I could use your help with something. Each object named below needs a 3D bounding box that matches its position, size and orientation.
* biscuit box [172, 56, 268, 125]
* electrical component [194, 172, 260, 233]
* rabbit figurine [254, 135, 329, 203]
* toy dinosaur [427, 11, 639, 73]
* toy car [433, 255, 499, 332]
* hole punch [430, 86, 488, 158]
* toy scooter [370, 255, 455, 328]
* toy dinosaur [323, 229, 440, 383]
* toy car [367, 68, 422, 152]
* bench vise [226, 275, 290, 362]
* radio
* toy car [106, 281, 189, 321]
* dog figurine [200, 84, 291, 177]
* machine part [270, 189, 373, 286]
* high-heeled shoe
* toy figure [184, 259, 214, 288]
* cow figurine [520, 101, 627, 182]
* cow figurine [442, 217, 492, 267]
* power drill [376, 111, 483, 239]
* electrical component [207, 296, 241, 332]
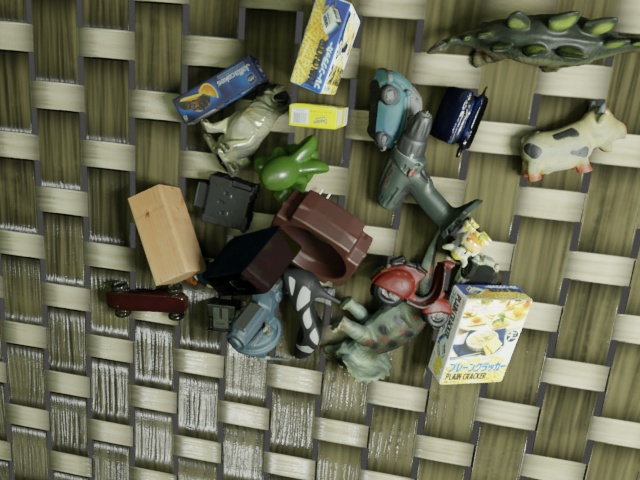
[{"bbox_3d":[-0.214,-0.320,1.158,0.203,0.059,0.062,-25,98,15],"label":"biscuit box"},{"bbox_3d":[-0.214,-0.089,1.217,0.134,0.058,0.114,15,104,5],"label":"electrical component"},{"bbox_3d":[-0.061,-0.140,1.118,0.159,0.170,0.121,-23,99,15],"label":"rabbit figurine"},{"bbox_3d":[0.433,-0.355,0.966,0.472,0.198,0.105,0,107,12],"label":"toy dinosaur"},{"bbox_3d":[0.315,0.120,1.173,0.073,0.056,0.201,24,106,-15],"label":"toy car"},{"bbox_3d":[0.274,-0.244,1.068,0.092,0.116,0.142,25,107,12],"label":"hole punch"},{"bbox_3d":[0.198,0.085,1.082,0.184,0.075,0.135,25,95,-9],"label":"toy scooter"},{"bbox_3d":[0.163,0.169,1.189,0.405,0.131,0.192,-39,107,12],"label":"toy dinosaur"},{"bbox_3d":[0.155,-0.263,1.089,0.103,0.109,0.161,-2,113,-8],"label":"toy car"},{"bbox_3d":[-0.132,0.187,1.229,0.129,0.224,0.240,11,135,12],"label":"bench vise"},{"bbox_3d":[-0.152,0.049,1.140,0.073,0.131,0.230,46,150,-20],"label":"radio"},{"bbox_3d":[-0.420,0.146,1.312,0.202,0.053,0.089,2,114,6],"label":"toy car"},{"bbox_3d":[-0.143,-0.235,1.161,0.190,0.172,0.121,-34,82,-16],"label":"dog figurine"},{"bbox_3d":[-0.002,-0.003,1.132,0.201,0.201,0.087,31,63,0],"label":"machine part"},{"bbox_3d":[-0.055,0.172,1.215,0.145,0.086,0.248,26,122,-6],"label":"high-heeled shoe"},{"bbox_3d":[-0.282,0.079,1.269,0.155,0.064,0.057,3,141,14],"label":"toy figure"},{"bbox_3d":[0.495,-0.194,1.056,0.195,0.085,0.127,-11,108,13],"label":"cow figurine"},{"bbox_3d":[0.290,0.011,1.094,0.098,0.167,0.068,-44,80,21],"label":"cow figurine"},{"bbox_3d":[0.218,-0.113,1.068,0.207,0.086,0.232,40,136,8],"label":"power drill"},{"bbox_3d":[-0.229,0.161,1.286,0.075,0.048,0.119,8,106,7],"label":"electrical component"}]
